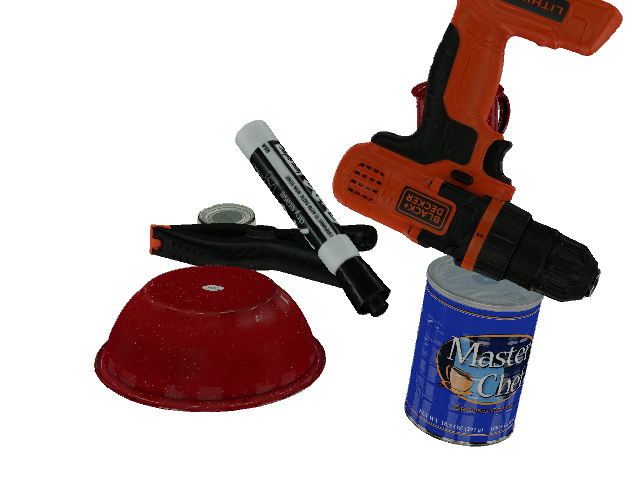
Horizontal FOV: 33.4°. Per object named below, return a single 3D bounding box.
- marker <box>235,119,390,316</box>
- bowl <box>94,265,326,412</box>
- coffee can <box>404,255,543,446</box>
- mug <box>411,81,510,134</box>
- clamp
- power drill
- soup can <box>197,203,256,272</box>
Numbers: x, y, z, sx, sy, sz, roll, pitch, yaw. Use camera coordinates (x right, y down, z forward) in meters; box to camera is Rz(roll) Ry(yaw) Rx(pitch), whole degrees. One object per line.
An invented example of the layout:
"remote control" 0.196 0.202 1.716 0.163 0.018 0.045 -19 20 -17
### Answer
"marker" -0.004 -0.011 0.522 0.020 0.121 0.020 -29 -26 -16
"bowl" -0.075 0.058 0.739 0.162 0.055 0.162 1 18 -1
"coffee can" 0.135 0.096 0.951 0.103 0.140 0.103 6 23 -3
"mug" 0.150 -0.120 1.102 0.117 0.081 0.093 -20 28 -33
"clamp" -0.047 0.009 0.937 0.210 0.036 0.164 3 12 -3
"power drill" 0.120 -0.071 0.686 0.184 0.188 0.057 25 7 10
"soup can" -0.109 0.016 1.246 0.068 0.102 0.068 0 25 0
